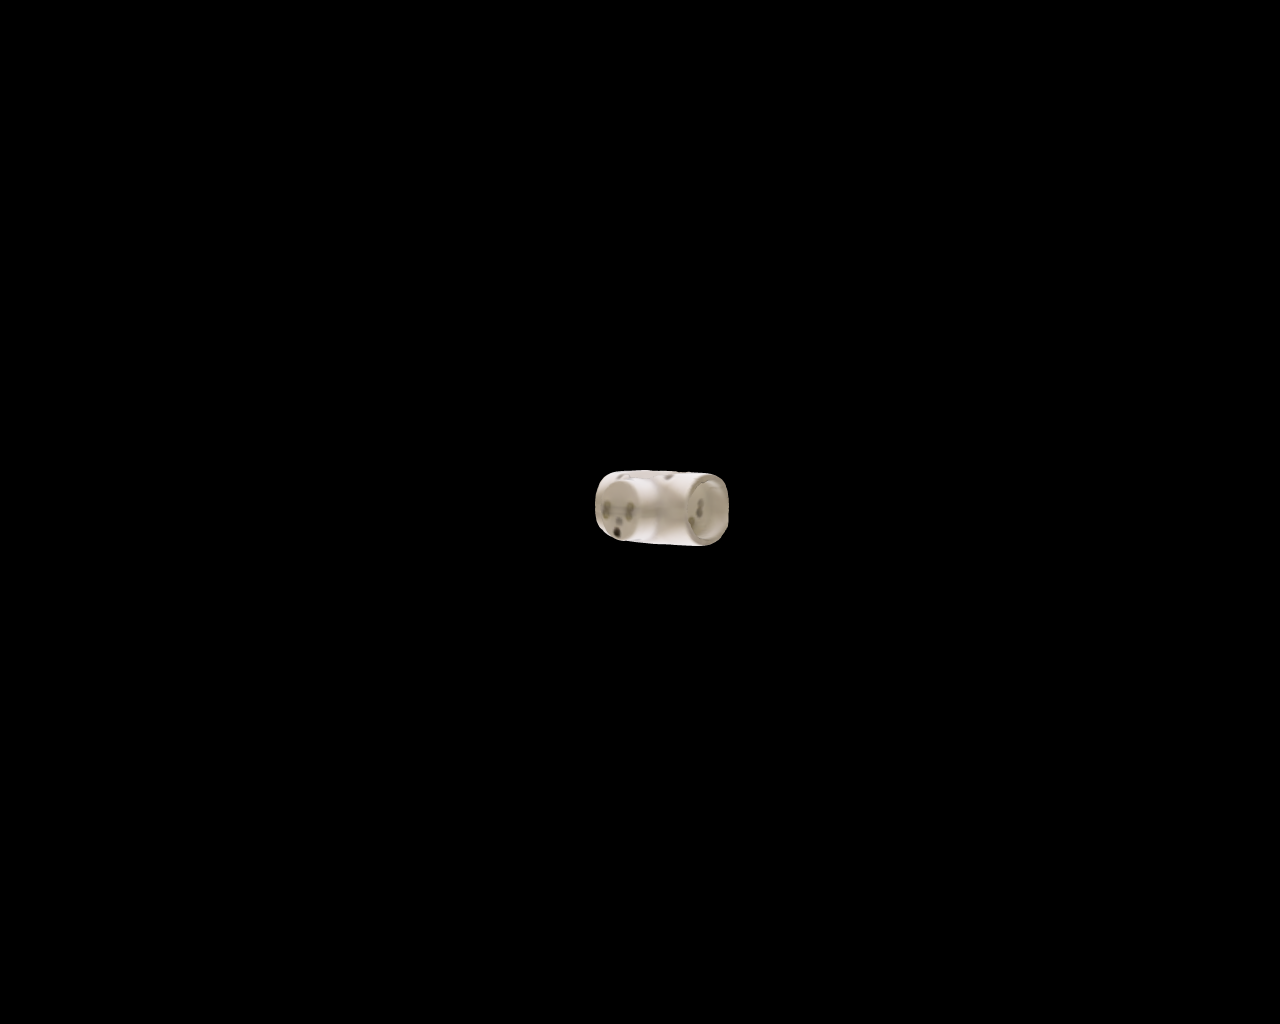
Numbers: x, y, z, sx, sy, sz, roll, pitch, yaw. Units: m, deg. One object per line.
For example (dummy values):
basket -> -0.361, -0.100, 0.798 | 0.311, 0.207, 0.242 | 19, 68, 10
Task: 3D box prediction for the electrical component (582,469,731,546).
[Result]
electrical component -> 0.001, -0.003, 0.650 | 0.077, 0.044, 0.079 | 4, 6, 43
